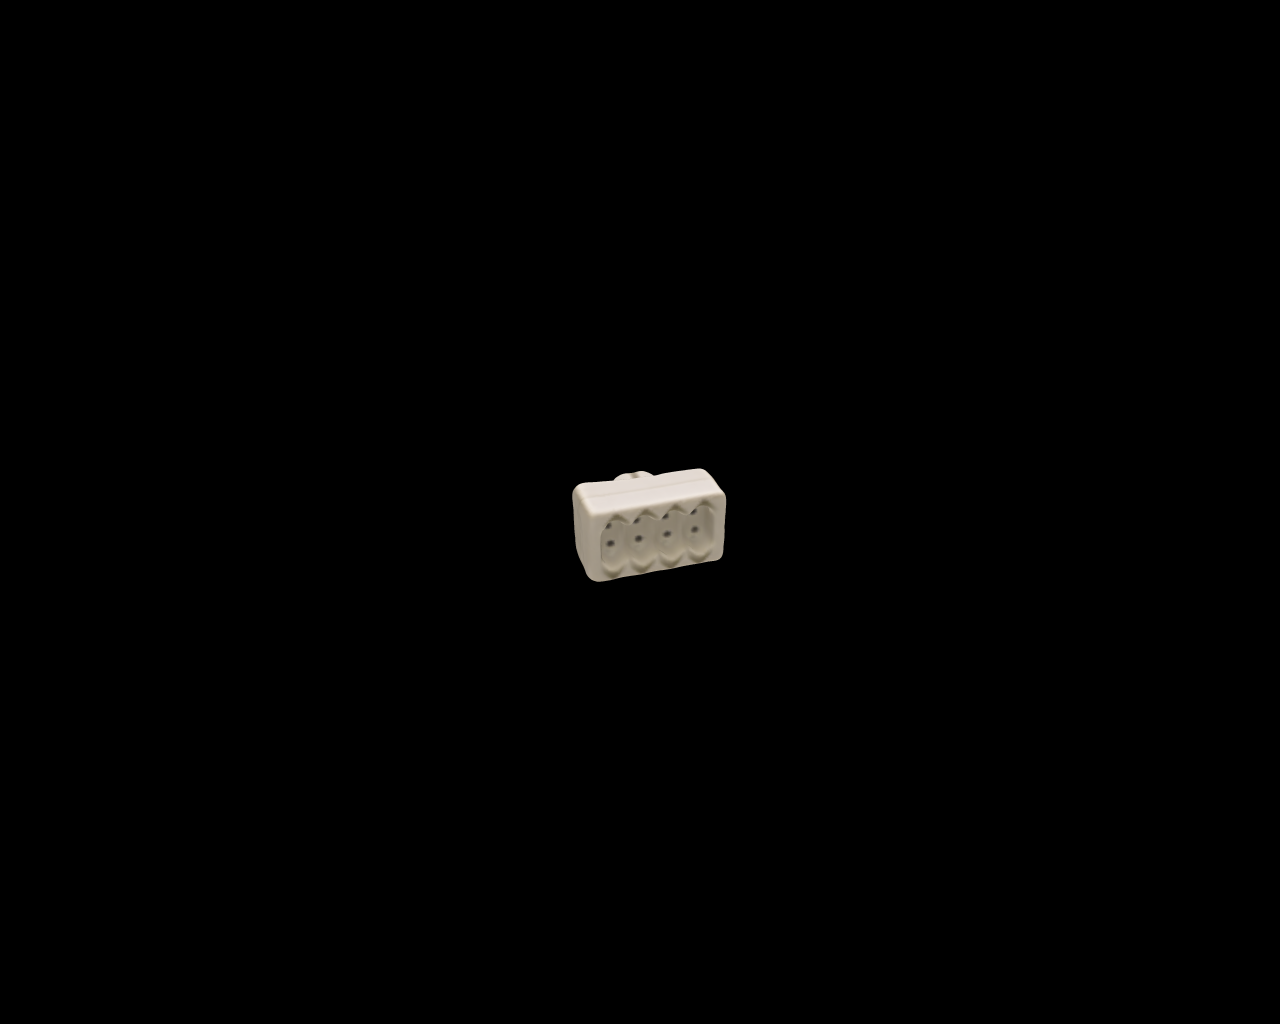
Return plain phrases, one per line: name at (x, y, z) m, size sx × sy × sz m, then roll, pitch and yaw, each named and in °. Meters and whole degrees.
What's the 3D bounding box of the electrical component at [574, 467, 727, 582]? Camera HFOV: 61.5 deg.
electrical component at (0.001, -0.003, 0.650) m, size 0.083 × 0.047 × 0.076 m, roll -8°, pitch 32°, yaw -14°
